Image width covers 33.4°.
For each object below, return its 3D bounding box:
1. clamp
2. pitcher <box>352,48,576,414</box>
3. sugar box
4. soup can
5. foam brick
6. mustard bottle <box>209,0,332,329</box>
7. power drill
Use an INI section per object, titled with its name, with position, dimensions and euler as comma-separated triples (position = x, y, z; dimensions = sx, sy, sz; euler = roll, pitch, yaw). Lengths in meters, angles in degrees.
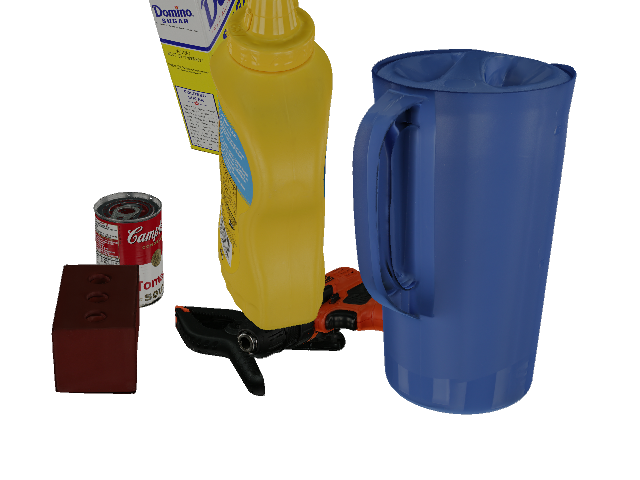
[clamp]
position = -0.098, 0.121, 1.259
dimensions = 0.210, 0.036, 0.164
euler = 13, 23, 27
[pitcher]
position = 0.093, -0.004, 0.736
dimensions = 0.149, 0.243, 0.145
euler = -1, 21, -1
[sugar box]
position = -0.073, -0.151, 0.761
dimensions = 0.048, 0.093, 0.176
euler = 16, -32, 15
[soup can]
position = -0.195, 0.010, 1.093
dimensions = 0.068, 0.102, 0.068
euler = 2, 26, -1
[foam brick]
position = -0.146, 0.057, 0.703
dimensions = 0.053, 0.051, 0.078
euler = 1, 30, -9
[mustard bottle]
position = -0.026, -0.048, 0.545
dimensions = 0.058, 0.096, 0.192
euler = -8, -42, -10
[power drill]
position = 0.040, 0.076, 0.982
dimensions = 0.188, 0.057, 0.184
euler = 10, 22, 32
